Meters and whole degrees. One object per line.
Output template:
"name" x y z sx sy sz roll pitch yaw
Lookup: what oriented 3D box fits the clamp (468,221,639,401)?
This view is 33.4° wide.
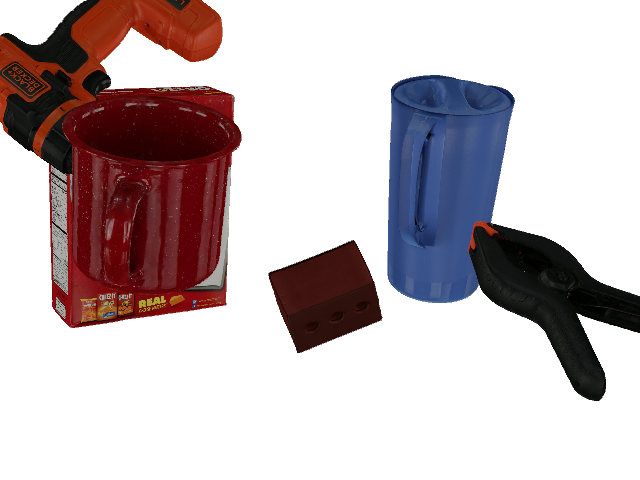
"clamp" 0.180 0.039 0.761 0.120 0.039 0.172 -10 43 -33

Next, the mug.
"mug" -0.093 -0.018 0.566 0.093 0.081 0.117 7 28 -1

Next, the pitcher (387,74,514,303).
"pitcher" 0.132 -0.052 1.192 0.149 0.243 0.145 -6 28 -17

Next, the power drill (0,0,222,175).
"power drill" -0.163 -0.131 0.832 0.187 0.184 0.057 -45 -11 -33

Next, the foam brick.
"foam brick" 0.004 0.046 0.873 0.078 0.053 0.051 -22 47 -6

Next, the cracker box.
"cracker box" -0.172 -0.036 1.017 0.163 0.214 0.072 -7 19 -31
